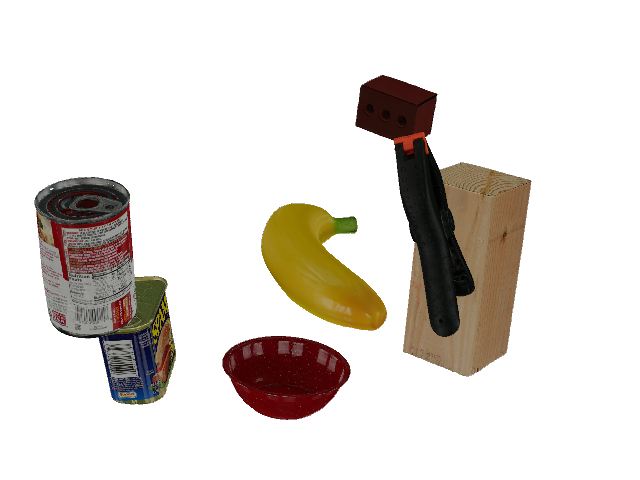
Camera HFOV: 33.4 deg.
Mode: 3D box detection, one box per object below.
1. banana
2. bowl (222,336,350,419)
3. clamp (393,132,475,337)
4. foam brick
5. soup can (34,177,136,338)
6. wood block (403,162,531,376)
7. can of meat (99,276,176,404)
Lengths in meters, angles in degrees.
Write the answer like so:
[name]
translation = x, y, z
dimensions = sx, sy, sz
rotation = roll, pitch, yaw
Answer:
[banana]
translation = -0.003, 0.008, 0.673
dimensions = 0.069, 0.037, 0.198
rotation = -2, 19, -2
[bowl]
translation = -0.044, 0.180, 1.347
dimensions = 0.162, 0.055, 0.162
rotation = 4, 21, -2
[clamp]
translation = 0.096, -0.004, 0.916
dimensions = 0.039, 0.171, 0.120
rotation = -17, 19, 14
[foam brick]
translation = 0.087, -0.151, 1.234
dimensions = 0.078, 0.053, 0.051
rotation = 23, 34, 26
[soup can]
translation = -0.173, 0.013, 0.794
dimensions = 0.068, 0.102, 0.068
rotation = 1, 30, -1
[wood block]
translation = 0.160, 0.030, 1.170
dimensions = 0.090, 0.206, 0.090
rotation = 19, 24, 34
[can of meat]
translation = -0.172, 0.094, 1.008
dimensions = 0.057, 0.084, 0.102
rotation = -4, 25, 5
